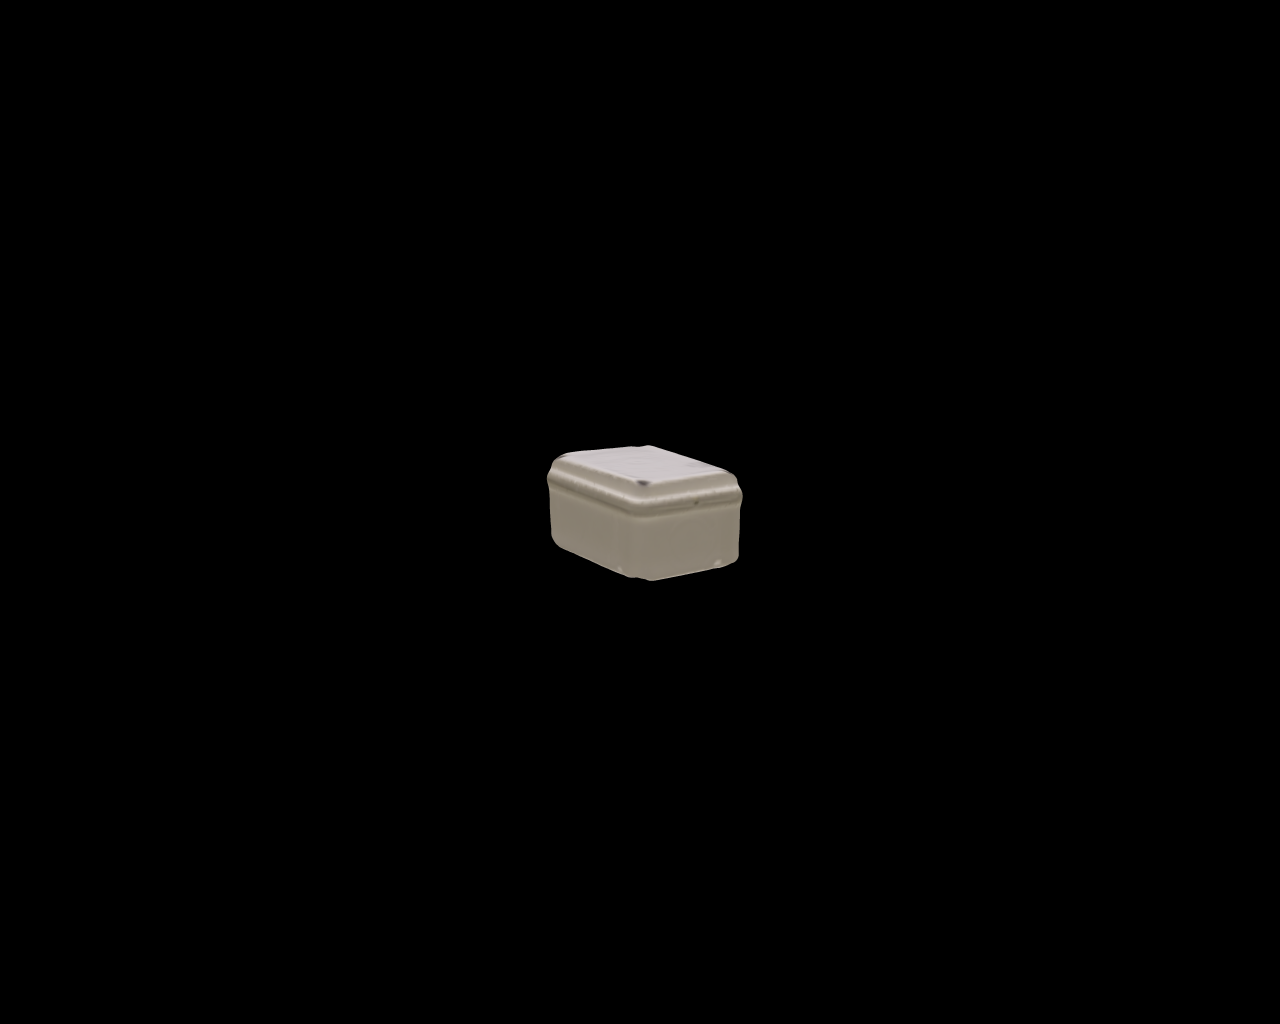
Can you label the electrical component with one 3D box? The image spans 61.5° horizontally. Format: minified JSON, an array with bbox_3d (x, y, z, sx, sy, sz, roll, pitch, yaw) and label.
[{"bbox_3d":[0.001,-0.003,0.650,0.078,0.057,0.113,-8,16,-31],"label":"electrical component"}]
